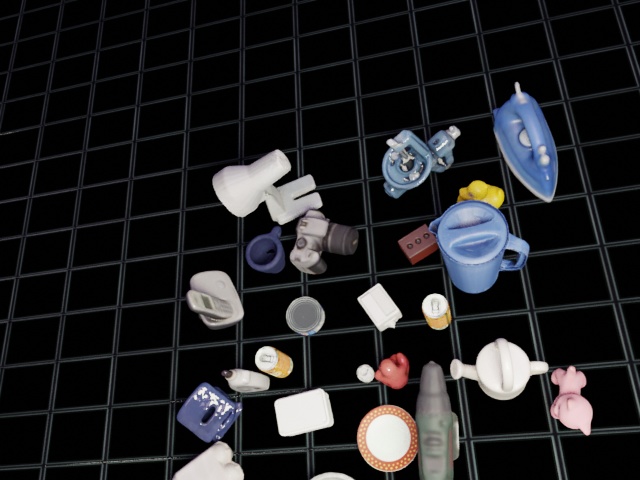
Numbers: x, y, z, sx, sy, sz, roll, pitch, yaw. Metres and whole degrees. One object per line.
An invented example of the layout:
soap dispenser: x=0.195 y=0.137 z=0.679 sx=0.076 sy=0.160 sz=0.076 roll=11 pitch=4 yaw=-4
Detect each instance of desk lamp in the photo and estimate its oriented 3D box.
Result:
desk lamp: x=-0.125 y=-0.126 z=1.371 sx=0.203 sy=0.214 sz=0.118 roll=-24 pitch=64 yaw=6

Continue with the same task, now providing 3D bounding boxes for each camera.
camera: x=0.012 y=0.005 z=1.344 sx=0.136 sy=0.101 sz=0.143 roll=11 pitch=72 yaw=19

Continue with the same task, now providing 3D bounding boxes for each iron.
iron: x=0.475 y=-0.224 z=1.283 sx=0.118 sy=0.142 sz=0.258 roll=-18 pitch=65 yaw=8

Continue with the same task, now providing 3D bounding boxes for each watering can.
watering can: x=0.344 y=0.249 z=1.102 sx=0.173 sy=0.194 sz=0.100 roll=-26 pitch=64 yaw=4

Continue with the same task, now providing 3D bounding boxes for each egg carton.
egg carton: x=-0.240 y=0.514 z=1.230 sx=0.150 sy=0.069 sz=0.107 roll=-38 pitch=64 yaw=-1

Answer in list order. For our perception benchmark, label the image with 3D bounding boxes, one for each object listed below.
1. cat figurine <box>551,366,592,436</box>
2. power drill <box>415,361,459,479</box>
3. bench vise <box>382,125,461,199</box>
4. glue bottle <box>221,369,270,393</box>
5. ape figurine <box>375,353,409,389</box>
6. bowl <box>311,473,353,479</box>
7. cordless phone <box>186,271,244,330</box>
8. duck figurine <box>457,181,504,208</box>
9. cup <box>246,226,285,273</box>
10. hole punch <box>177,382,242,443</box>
cat figurine: x=0.478 y=0.303 z=1.086 sx=0.067 sy=0.118 sz=0.128 roll=1 pitch=69 yaw=16
power drill: x=0.220 y=0.360 z=1.085 sx=0.075 sy=0.209 sz=0.229 roll=-4 pitch=68 yaw=14
bench vise: x=0.217 y=-0.210 z=1.306 sx=0.121 sy=0.220 sz=0.207 roll=35 pitch=81 yaw=25
glue bottle: x=-0.171 y=0.300 z=1.238 sx=0.078 sy=0.173 sz=0.037 roll=-8 pitch=67 yaw=13
ape figurine: x=0.150 y=0.273 z=1.204 sx=0.077 sy=0.092 sz=0.076 roll=-21 pitch=65 yaw=7
bowl: x=0.033 y=0.551 z=1.136 sx=0.167 sy=0.075 sz=0.167 roll=-5 pitch=68 yaw=14
cordless phone: x=-0.261 y=0.126 z=1.325 sx=0.094 sy=0.185 sz=0.147 roll=-31 pitch=64 yaw=2
duck figurine: x=0.363 y=-0.104 z=1.297 sx=0.104 sy=0.086 sz=0.077 roll=-6 pitch=68 yaw=13
cup: x=-0.115 y=0.031 z=1.372 sx=0.091 sy=0.095 sz=0.118 roll=20 pitch=76 yaw=22
hole punch: x=-0.243 y=0.383 z=1.271 sx=0.100 sy=0.091 sz=0.109 roll=33 pitch=81 yaw=24
